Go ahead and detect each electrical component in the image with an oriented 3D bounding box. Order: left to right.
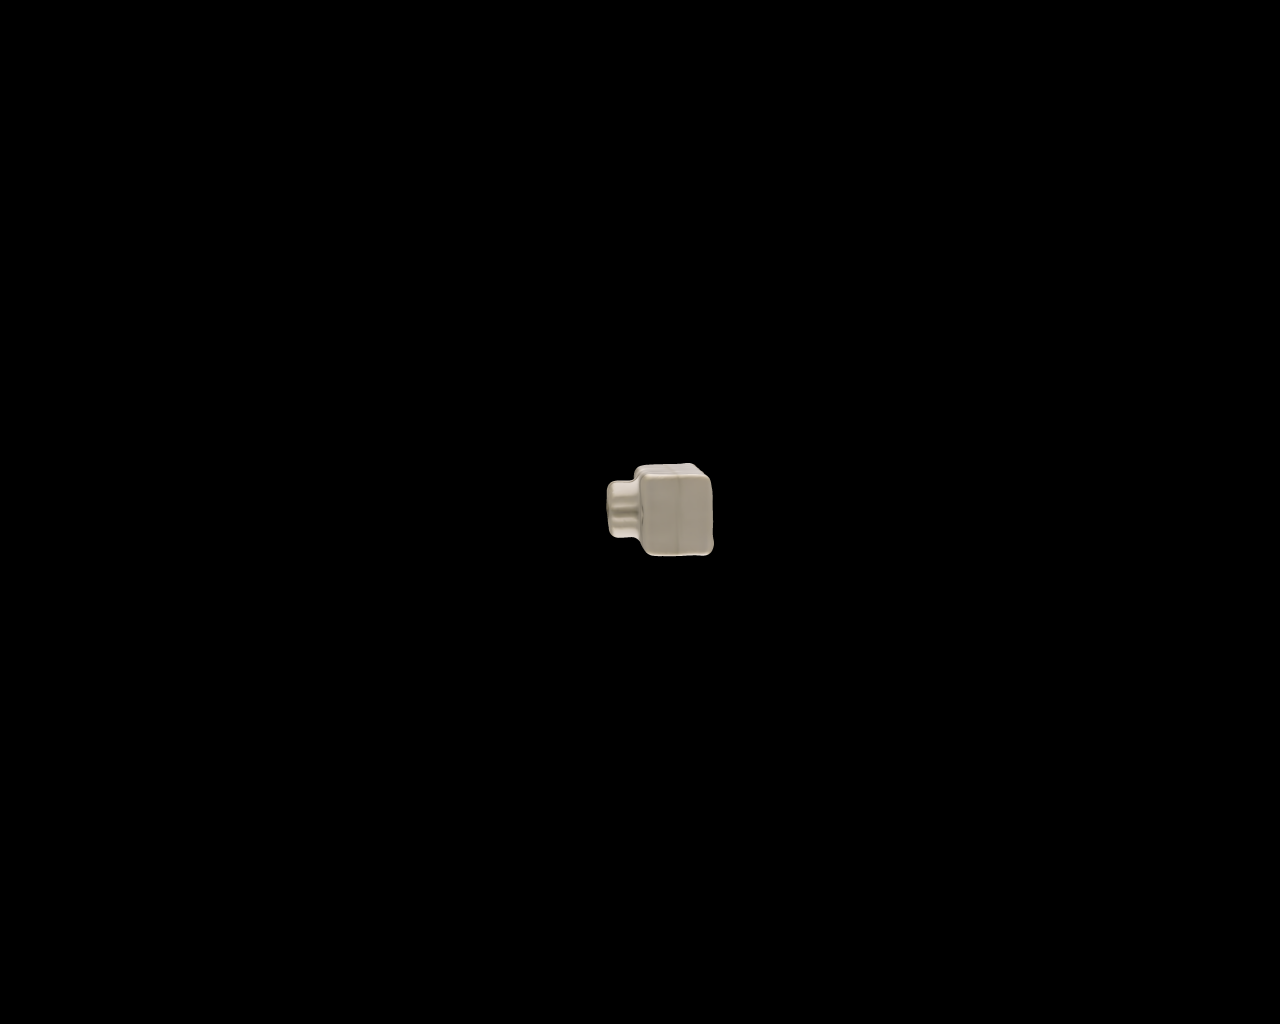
[{"bbox_3d":[0.001,-0.003,0.650,0.076,0.047,0.083,0,7,-4],"label":"electrical component"}]
